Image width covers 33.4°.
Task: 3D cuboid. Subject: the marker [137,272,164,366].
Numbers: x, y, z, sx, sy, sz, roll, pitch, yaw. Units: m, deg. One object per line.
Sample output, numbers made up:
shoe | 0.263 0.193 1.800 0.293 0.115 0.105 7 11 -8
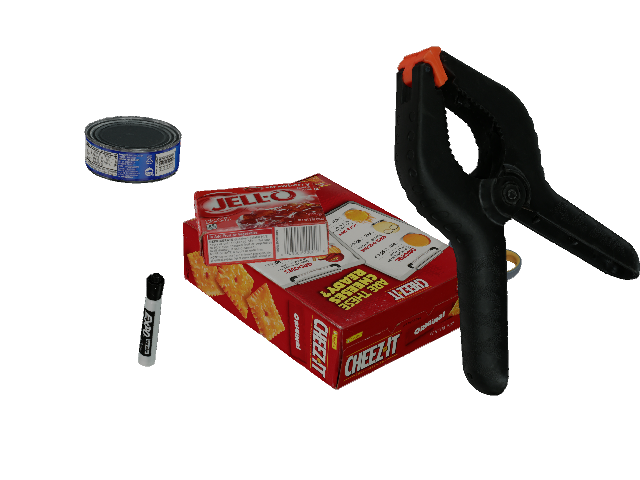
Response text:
marker | -0.180 0.084 1.133 0.020 0.121 0.020 8 35 -6

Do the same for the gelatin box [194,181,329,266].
gelatin box | -0.043 -0.013 0.755 0.089 0.030 0.073 -5 26 -8

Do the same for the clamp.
clamp | 0.082 -0.011 0.533 0.120 0.171 0.039 -46 14 -27

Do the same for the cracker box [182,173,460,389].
cracker box | 0.005 0.029 0.944 0.163 0.072 0.214 -22 39 -35

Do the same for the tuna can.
tuna can | -0.169 -0.082 0.963 0.086 0.034 0.086 5 25 -3

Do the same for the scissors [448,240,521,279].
scissors | 0.144 0.030 1.220 0.201 0.016 0.096 -11 41 -33
